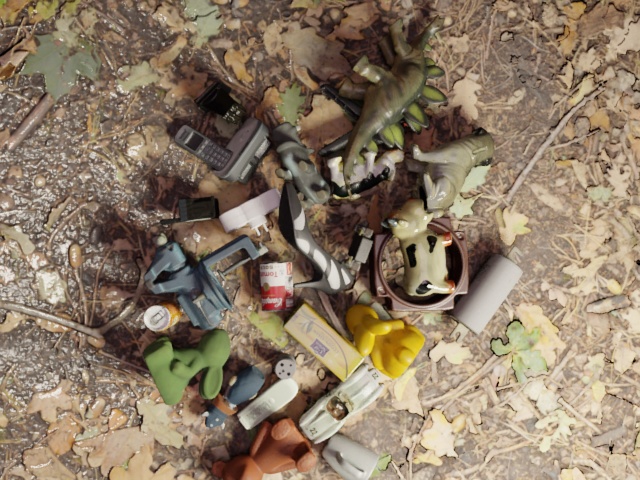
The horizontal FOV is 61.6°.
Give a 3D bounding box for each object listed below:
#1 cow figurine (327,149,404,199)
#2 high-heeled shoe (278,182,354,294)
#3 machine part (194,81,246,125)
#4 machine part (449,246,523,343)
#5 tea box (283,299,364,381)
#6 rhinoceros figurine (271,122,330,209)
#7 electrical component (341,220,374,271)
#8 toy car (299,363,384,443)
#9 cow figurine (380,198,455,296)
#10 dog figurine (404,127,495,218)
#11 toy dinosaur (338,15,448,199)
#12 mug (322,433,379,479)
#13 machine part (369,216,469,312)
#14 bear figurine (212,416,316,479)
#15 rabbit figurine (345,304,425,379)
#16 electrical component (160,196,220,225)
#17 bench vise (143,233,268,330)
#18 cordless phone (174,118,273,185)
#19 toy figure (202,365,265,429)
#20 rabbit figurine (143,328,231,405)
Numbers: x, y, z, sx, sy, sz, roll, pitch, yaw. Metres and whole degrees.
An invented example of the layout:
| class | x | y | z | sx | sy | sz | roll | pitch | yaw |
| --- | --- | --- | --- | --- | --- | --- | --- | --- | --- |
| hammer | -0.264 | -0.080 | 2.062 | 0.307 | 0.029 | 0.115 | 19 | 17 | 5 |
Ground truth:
| class | x | y | z | sx | sy | sz | roll | pitch | yaw |
| --- | --- | --- | --- | --- | --- | --- | --- | --- | --- |
| cow figurine | 0.103 | -0.142 | 1.151 | 0.167 | 0.068 | 0.098 | -10 | 94 | 0 |
| high-heeled shoe | -0.002 | -0.003 | 1.119 | 0.145 | 0.086 | 0.248 | -10 | 100 | -26 |
| machine part | -0.208 | -0.287 | 1.127 | 0.084 | 0.039 | 0.139 | -39 | 52 | -9 |
| machine part | 0.355 | 0.115 | 1.151 | 0.079 | 0.079 | 0.243 | 37 | 88 | -1 |
| tea box | 0.006 | 0.206 | 1.120 | 0.169 | 0.098 | 0.068 | 43 | 87 | -3 |
| rhinoceros figurine | -0.038 | -0.157 | 1.127 | 0.073 | 0.112 | 0.190 | -24 | 105 | 30 |
| electrical component | 0.078 | 0.011 | 1.121 | 0.045 | 0.078 | 0.102 | 18 | 102 | -16 |
| toy car | 0.046 | 0.344 | 1.137 | 0.202 | 0.056 | 0.073 | -39 | 90 | -3 |
| cow figurine | 0.192 | 0.014 | 1.061 | 0.127 | 0.085 | 0.194 | -4 | 89 | -9 |
| dog figurine | 0.293 | -0.141 | 1.131 | 0.191 | 0.121 | 0.172 | -11 | 84 | -5 |
| toy dinosaur | 0.146 | -0.297 | 1.116 | 0.198 | 0.105 | 0.471 | 38 | 74 | -1 |
| mug | 0.056 | 0.455 | 1.114 | 0.107 | 0.109 | 0.080 | 31 | 92 | 12 |
| machine part | 0.208 | 0.051 | 1.142 | 0.201 | 0.087 | 0.201 | -1 | 87 | -3 |
| bear figurine | -0.119 | 0.450 | 1.092 | 0.196 | 0.132 | 0.120 | -35 | 88 | -10 |
| rabbit figurine | 0.118 | 0.202 | 1.113 | 0.173 | 0.162 | 0.122 | 42 | 99 | 17 |
| electrical component | -0.274 | -0.061 | 1.128 | 0.119 | 0.075 | 0.047 | -6 | 89 | 0 |
| bench vise | -0.226 | 0.055 | 1.098 | 0.241 | 0.129 | 0.223 | -31 | 88 | -7 |
| cordless phone | -0.207 | -0.214 | 1.139 | 0.184 | 0.088 | 0.146 | 33 | 87 | 15 |
| toy figure | -0.183 | 0.331 | 1.127 | 0.154 | 0.058 | 0.064 | -44 | 85 | 1 |
| rabbit figurine | -0.256 | 0.251 | 1.098 | 0.170 | 0.121 | 0.159 | -24 | 83 | -18 |
